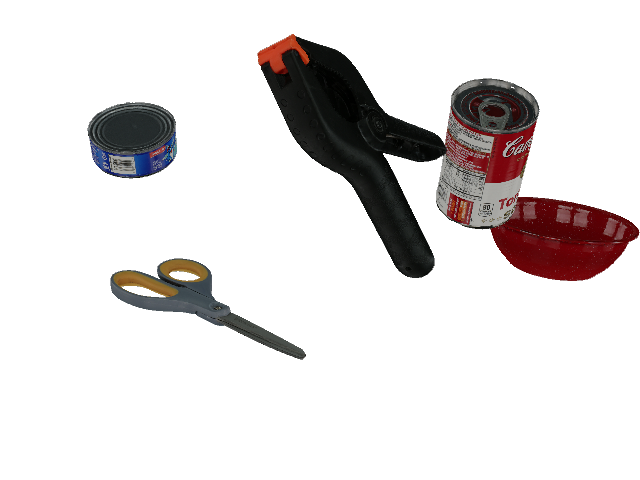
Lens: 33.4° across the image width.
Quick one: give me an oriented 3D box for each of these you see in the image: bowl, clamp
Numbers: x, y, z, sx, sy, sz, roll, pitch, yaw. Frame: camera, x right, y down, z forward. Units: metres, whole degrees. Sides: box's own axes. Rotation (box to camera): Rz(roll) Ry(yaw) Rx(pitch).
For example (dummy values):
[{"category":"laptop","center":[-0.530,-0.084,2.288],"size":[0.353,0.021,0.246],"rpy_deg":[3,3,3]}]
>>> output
[{"category":"bowl","center":[0.246,0.001,1.116],"size":[0.162,0.055,0.162],"rpy_deg":[6,18,-2]},{"category":"clamp","center":[0.025,-0.055,0.665],"size":[0.039,0.120,0.171],"rpy_deg":[-30,-46,31]}]

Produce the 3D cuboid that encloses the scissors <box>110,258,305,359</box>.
[{"category":"scissors","center":[-0.083,0.052,0.902],"size":[0.202,0.016,0.096],"rpy_deg":[14,26,22]}]

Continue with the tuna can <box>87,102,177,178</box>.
[{"category":"tuna can","center":[-0.185,-0.099,1.054],"size":[0.086,0.034,0.086],"rpy_deg":[0,41,0]}]

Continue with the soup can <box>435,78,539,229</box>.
[{"category":"soup can","center":[0.130,-0.067,0.850],"size":[0.068,0.102,0.068],"rpy_deg":[2,43,-2]}]
